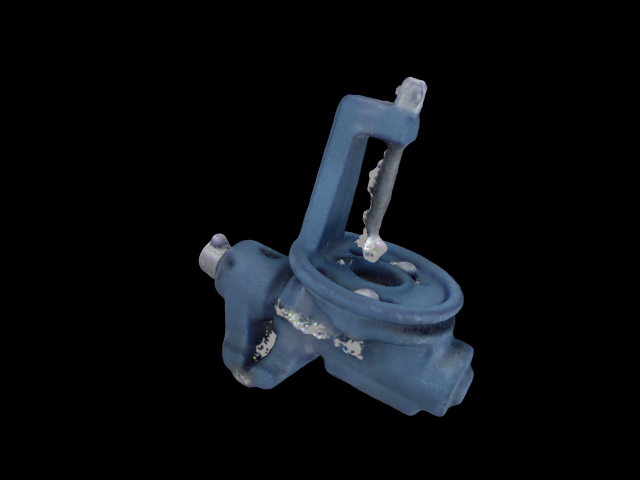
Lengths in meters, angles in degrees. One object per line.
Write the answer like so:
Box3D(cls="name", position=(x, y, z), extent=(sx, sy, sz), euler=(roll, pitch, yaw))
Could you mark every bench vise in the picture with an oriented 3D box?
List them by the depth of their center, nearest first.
Box3D(cls="bench vise", position=(0.001, 0.004, 0.389), extent=(0.207, 0.220, 0.121), euler=(2, 14, 9))
